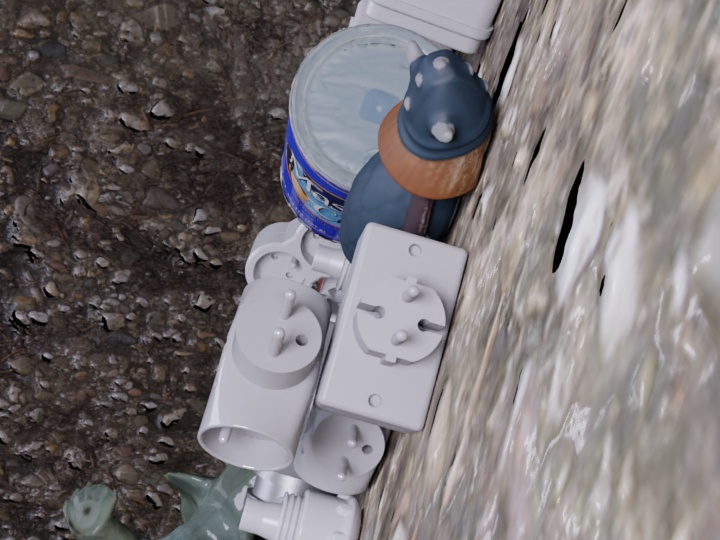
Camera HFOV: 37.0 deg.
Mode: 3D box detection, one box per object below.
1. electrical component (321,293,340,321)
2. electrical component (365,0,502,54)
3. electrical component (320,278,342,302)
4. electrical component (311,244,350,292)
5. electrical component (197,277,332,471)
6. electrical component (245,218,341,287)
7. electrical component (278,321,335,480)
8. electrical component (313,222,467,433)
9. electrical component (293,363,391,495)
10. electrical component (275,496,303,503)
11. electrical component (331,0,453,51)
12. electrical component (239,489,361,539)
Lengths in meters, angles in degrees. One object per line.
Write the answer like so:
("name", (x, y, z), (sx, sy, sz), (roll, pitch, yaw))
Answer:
("electrical component", (-0.019, 0.070, 0.782), (0.099, 0.048, 0.099), (-110, 37, -84))
("electrical component", (0.049, -0.186, 0.657), (0.113, 0.078, 0.057), (-79, 9, -56))
("electrical component", (-0.009, 0.021, 0.879), (0.075, 0.047, 0.083), (-79, 6, -55))
("electrical component", (0.000, 0.000, 0.700), (0.043, 0.062, 0.043), (-164, 90, -87))
("electrical component", (-0.038, 0.037, 0.471), (0.079, 0.043, 0.077), (111, 174, -56))
("electrical component", (-0.021, -0.033, 0.816), (0.138, 0.052, 0.073), (-30, 21, 18))
("electrical component", (-0.022, 0.086, 0.650), (0.061, 0.061, 0.096), (111, 174, -53))
("electrical component", (0.015, 0.023, 0.465), (0.075, 0.047, 0.083), (122, 164, -78))
("electrical component", (-0.006, 0.081, 0.559), (0.079, 0.044, 0.077), (-86, 12, -72))
("electrical component", (-0.033, 0.163, 0.616), (0.045, 0.045, 0.055), (114, 172, -65))
("electrical component", (0.021, -0.166, 0.857), (0.061, 0.096, 0.061), (114, 171, -65))
("electrical component", (-0.033, 0.138, 0.574), (0.048, 0.062, 0.048), (-164, 90, -87))
